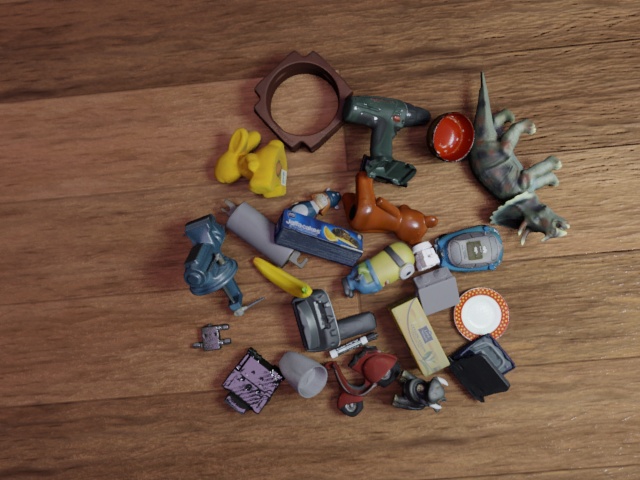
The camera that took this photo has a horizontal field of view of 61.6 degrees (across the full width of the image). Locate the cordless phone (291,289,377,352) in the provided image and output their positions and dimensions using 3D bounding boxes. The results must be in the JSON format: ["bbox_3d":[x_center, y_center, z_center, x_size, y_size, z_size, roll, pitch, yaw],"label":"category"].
[{"bbox_3d":[0.036,0.177,1.264,0.184,0.089,0.146,-15,89,-9],"label":"cordless phone"}]

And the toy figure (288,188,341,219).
[{"bbox_3d":[-0.019,-0.073,1.274,0.154,0.058,0.064,-30,104,0],"label":"toy figure"}]

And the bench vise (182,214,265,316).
[{"bbox_3d":[-0.236,0.069,1.239,0.129,0.224,0.240,-24,118,6],"label":"bench vise"}]

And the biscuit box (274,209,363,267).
[{"bbox_3d":[-0.003,-0.004,1.233,0.203,0.062,0.059,18,45,-15],"label":"biscuit box"}]

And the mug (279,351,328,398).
[{"bbox_3d":[-0.038,0.304,1.248,0.107,0.109,0.080,29,91,45],"label":"mug"}]

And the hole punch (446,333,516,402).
[{"bbox_3d":[0.374,0.289,1.237,0.142,0.092,0.116,49,134,-6],"label":"hole punch"}]

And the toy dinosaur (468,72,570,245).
[{"bbox_3d":[0.420,-0.172,1.236,0.192,0.131,0.405,-35,81,0],"label":"toy dinosaur"}]

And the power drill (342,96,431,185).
[{"bbox_3d":[0.165,-0.231,1.203,0.232,0.086,0.207,9,67,-23],"label":"power drill"}]

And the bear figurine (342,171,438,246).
[{"bbox_3d":[0.162,-0.065,1.245,0.196,0.120,0.132,7,54,-18],"label":"bear figurine"}]

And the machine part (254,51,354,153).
[{"bbox_3d":[-0.038,-0.321,1.267,0.201,0.087,0.201,-44,89,1],"label":"machine part"}]

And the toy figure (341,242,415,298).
[{"bbox_3d":[0.135,0.071,1.251,0.180,0.082,0.089,-23,96,6],"label":"toy figure"}]

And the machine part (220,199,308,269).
[{"bbox_3d":[-0.135,-0.011,1.267,0.243,0.079,0.079,37,90,2],"label":"machine part"}]

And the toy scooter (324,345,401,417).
[{"bbox_3d":[0.089,0.309,1.253,0.184,0.075,0.135,-44,82,3],"label":"toy scooter"}]

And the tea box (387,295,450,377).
[{"bbox_3d":[0.224,0.217,1.237,0.068,0.098,0.169,-25,86,1],"label":"tea box"}]

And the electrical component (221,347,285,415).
[{"bbox_3d":[-0.162,0.340,1.269,0.115,0.058,0.134,36,90,5],"label":"electrical component"}]

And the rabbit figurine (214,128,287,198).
[{"bbox_3d":[-0.172,-0.178,1.257,0.173,0.122,0.162,0,96,21],"label":"rabbit figurine"}]

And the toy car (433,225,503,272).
[{"bbox_3d":[0.349,0.020,1.235,0.162,0.103,0.109,-6,88,0],"label":"toy car"}]

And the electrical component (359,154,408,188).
[{"bbox_3d":[0.152,-0.160,1.260,0.119,0.075,0.047,14,90,6],"label":"electrical component"}]

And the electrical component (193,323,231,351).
[{"bbox_3d":[-0.262,0.233,1.292,0.094,0.021,0.063,-9,88,3],"label":"electrical component"}]

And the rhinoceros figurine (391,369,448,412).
[{"bbox_3d":[0.221,0.342,1.188,0.112,0.190,0.073,23,67,5],"label":"rhinoceros figurine"}]
